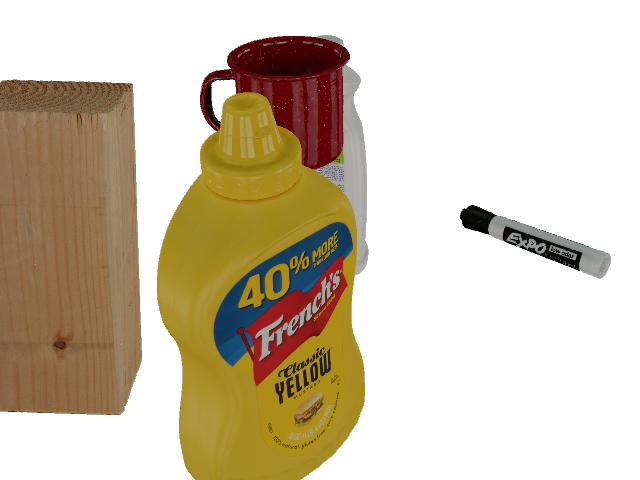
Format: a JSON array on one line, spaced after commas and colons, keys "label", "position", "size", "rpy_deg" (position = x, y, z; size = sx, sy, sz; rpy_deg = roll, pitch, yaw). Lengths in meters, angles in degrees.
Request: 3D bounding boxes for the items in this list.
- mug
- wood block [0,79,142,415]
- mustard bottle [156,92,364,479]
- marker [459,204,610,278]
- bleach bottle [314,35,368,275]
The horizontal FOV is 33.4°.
[{"label": "mug", "position": [-0.035, -0.104, 0.825], "size": [0.117, 0.081, 0.093], "rpy_deg": [0, 30, 4]}, {"label": "wood block", "position": [-0.173, 0.004, 0.713], "size": [0.091, 0.206, 0.090], "rpy_deg": [2, 21, -1]}, {"label": "mustard bottle", "position": [-0.025, 0.023, 0.470], "size": [0.096, 0.192, 0.058], "rpy_deg": [-29, 43, -31]}, {"label": "marker", "position": [0.154, -0.001, 0.784], "size": [0.121, 0.020, 0.020], "rpy_deg": [23, 14, 36]}, {"label": "bleach bottle", "position": [0.008, -0.087, 1.103], "size": [0.102, 0.251, 0.068], "rpy_deg": [7, 32, 5]}]
